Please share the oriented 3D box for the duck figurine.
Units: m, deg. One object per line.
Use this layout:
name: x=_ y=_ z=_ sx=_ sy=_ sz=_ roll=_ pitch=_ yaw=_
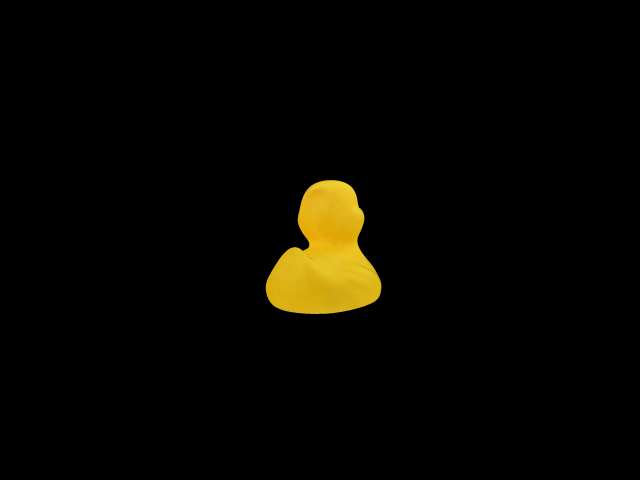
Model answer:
duck figurine: x=0.004 y=0.001 z=0.400 sx=0.077 sy=0.086 sz=0.105 roll=4 pitch=8 yaw=28
